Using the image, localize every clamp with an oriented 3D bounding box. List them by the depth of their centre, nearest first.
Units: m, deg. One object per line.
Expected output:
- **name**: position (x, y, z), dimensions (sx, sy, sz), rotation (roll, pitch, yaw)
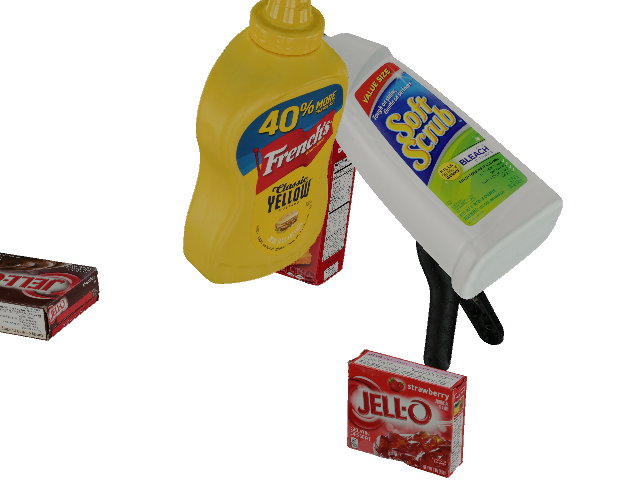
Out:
- **clamp**: position (0.118, 0.038, 0.982), dimensions (0.039, 0.171, 0.120), rotation (-11, 12, 34)

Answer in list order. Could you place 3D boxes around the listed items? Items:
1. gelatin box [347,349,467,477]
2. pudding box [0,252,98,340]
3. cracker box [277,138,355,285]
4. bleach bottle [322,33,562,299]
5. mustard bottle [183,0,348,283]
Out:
- **gelatin box**: position (0.063, 0.128, 0.796), dimensions (0.089, 0.073, 0.030), rotation (12, 22, 29)
- **pudding box**: position (-0.270, 0.048, 0.958), dimensions (0.114, 0.039, 0.090), rotation (6, 21, 17)
- **cracker box**: position (-0.049, -0.073, 1.190), dimensions (0.164, 0.214, 0.072), rotation (19, 29, 23)
- **bleach bottle**: position (0.059, -0.075, 0.809), dimensions (0.102, 0.251, 0.068), rotation (-35, -24, -23)
- **mustard bottle**: position (-0.029, -0.066, 0.623), dimensions (0.096, 0.192, 0.058), rotation (-24, 52, -33)
